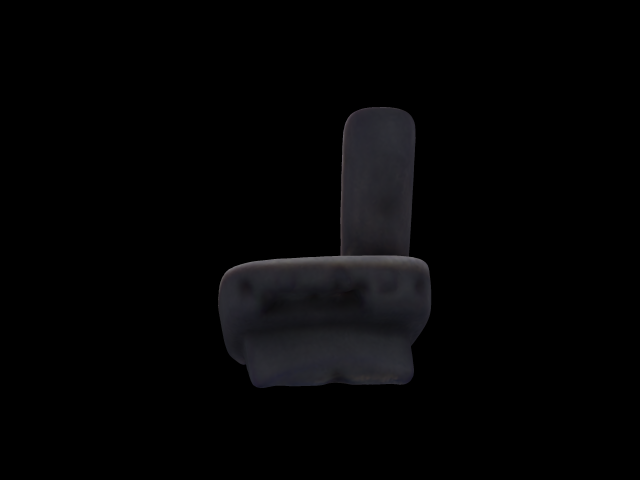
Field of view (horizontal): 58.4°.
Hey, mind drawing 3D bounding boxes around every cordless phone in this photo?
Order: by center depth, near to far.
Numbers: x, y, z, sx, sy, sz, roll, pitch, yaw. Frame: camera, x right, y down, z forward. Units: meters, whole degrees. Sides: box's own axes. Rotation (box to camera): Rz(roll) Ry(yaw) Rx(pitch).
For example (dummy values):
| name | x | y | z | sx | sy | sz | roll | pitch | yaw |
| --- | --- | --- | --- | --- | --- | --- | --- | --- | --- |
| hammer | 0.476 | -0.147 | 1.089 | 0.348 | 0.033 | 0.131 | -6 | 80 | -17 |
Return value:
| name | x | y | z | sx | sy | sz | roll | pitch | yaw |
| --- | --- | --- | --- | --- | --- | --- | --- | --- | --- |
| cordless phone | 0.004 | 0.001 | 0.400 | 0.148 | 0.185 | 0.094 | -1 | 5 | -15 |
